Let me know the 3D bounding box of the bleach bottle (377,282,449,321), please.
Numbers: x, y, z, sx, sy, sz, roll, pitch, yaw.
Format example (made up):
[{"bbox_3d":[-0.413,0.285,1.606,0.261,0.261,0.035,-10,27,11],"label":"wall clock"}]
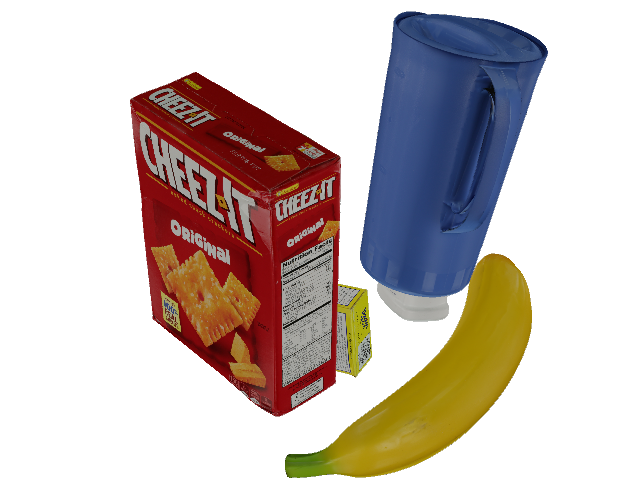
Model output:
[{"bbox_3d":[0.122,-0.040,1.236,0.068,0.251,0.103,-1,22,-22],"label":"bleach bottle"}]

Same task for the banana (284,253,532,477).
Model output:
[{"bbox_3d":[0.066,0.061,0.545,0.070,0.037,0.197,19,40,34],"label":"banana"}]

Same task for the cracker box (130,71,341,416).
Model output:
[{"bbox_3d":[-0.065,0.005,0.803,0.072,0.214,0.164,-29,46,-33],"label":"cracker box"}]

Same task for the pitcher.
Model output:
[{"bbox_3d":[0.111,-0.070,0.947,0.145,0.243,0.149,22,29,22],"label":"pitcher"}]

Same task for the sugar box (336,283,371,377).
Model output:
[{"bbox_3d":[-0.033,0.083,1.155,0.176,0.093,0.048,13,36,27],"label":"sugar box"}]
